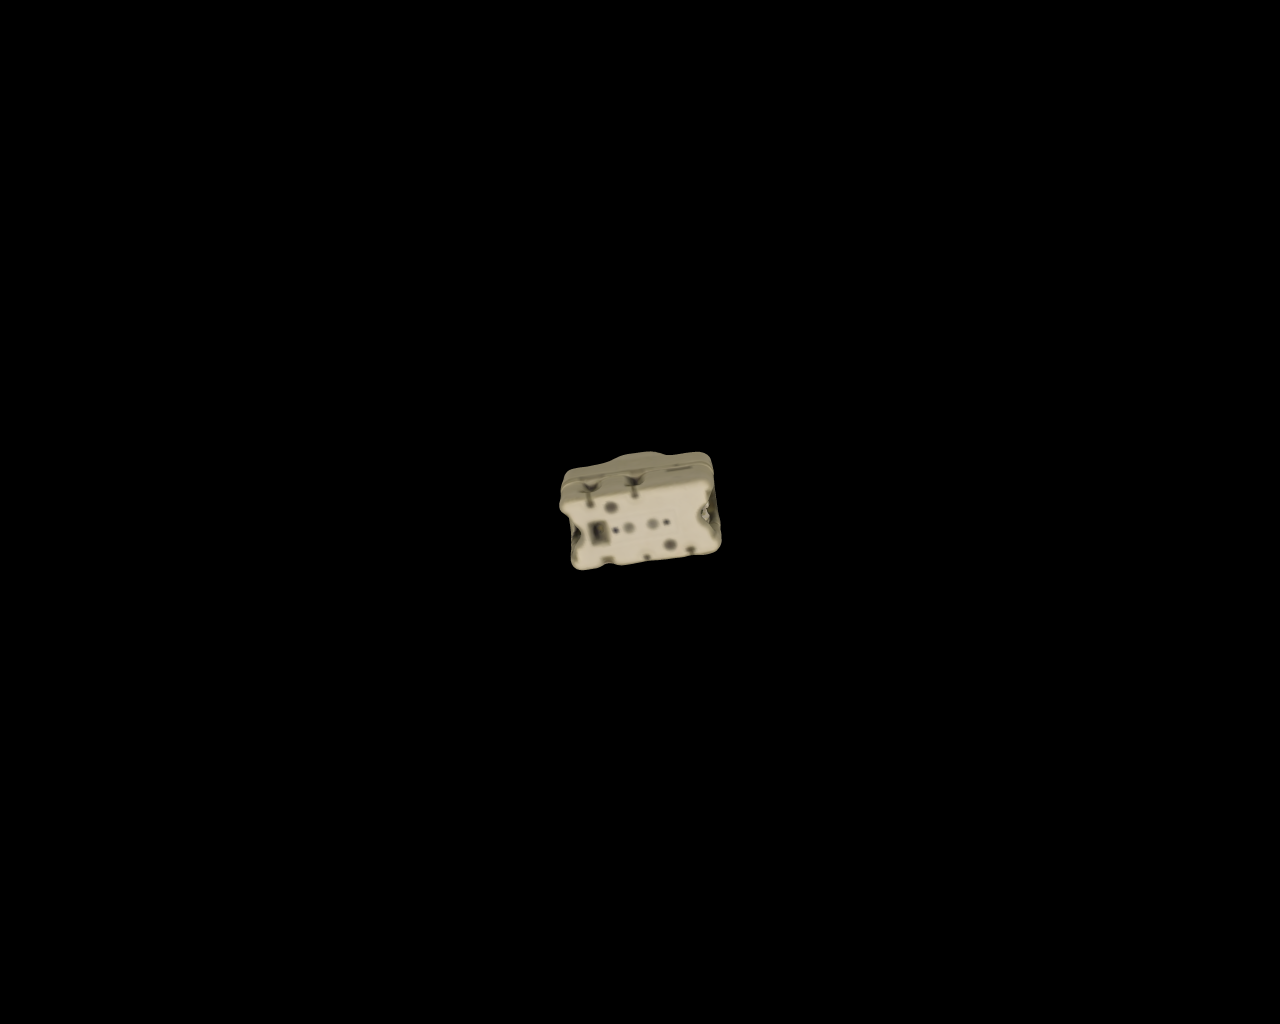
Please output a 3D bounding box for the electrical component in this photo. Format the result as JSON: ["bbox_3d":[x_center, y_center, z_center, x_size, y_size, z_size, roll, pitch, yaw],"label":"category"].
[{"bbox_3d":[0.001,-0.003,0.650,0.089,0.050,0.056,-8,24,3],"label":"electrical component"}]
